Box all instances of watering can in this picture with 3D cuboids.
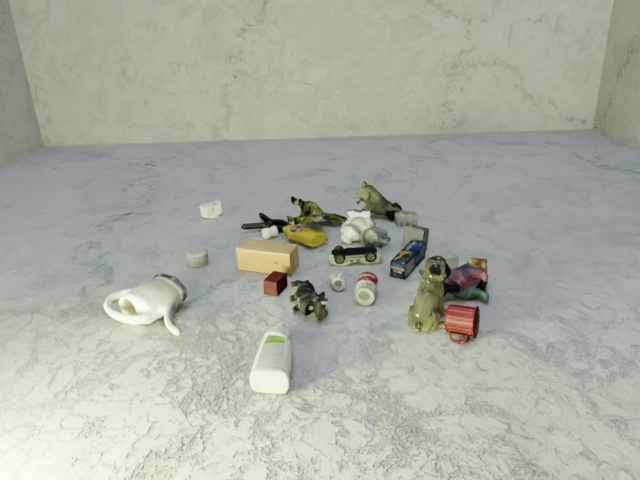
[{"bbox_3d":[-0.496,0.200,1.581,0.348,0.102,0.228,12,27,28],"label":"watering can"}]

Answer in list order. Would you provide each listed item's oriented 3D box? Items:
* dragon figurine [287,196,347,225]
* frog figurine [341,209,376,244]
[{"bbox_3d":[0.007,-0.110,2.187,0.243,0.121,0.413,4,11,-28],"label":"dragon figurine"},{"bbox_3d":[0.151,-0.041,2.096,0.137,0.120,0.163,12,62,13],"label":"frog figurine"}]
